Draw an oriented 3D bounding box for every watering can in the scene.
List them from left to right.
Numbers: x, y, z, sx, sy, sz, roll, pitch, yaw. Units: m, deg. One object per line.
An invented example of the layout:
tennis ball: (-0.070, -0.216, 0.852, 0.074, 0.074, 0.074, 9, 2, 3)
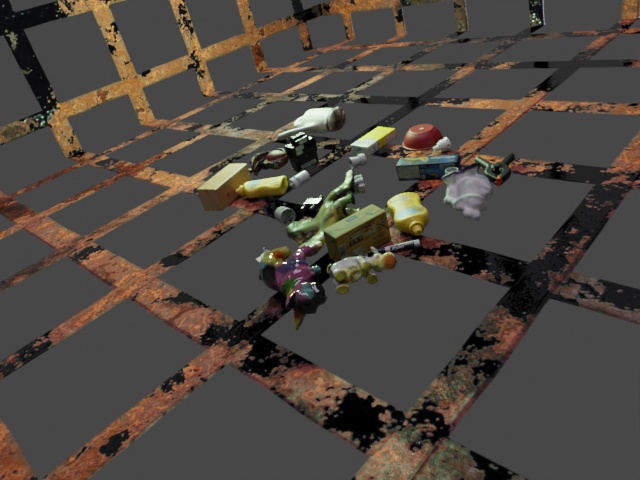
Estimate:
watering can: (-0.024, -0.514, 2.284, 0.224, 0.102, 0.354, 4, 34, 30)

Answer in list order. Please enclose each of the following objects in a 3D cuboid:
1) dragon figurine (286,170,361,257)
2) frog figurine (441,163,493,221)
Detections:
dragon figurine: (0.005, -0.078, 1.546, 0.242, 0.120, 0.419, -19, 29, 11)
frog figurine: (0.420, -0.117, 1.443, 0.137, 0.120, 0.162, -11, 64, -8)
